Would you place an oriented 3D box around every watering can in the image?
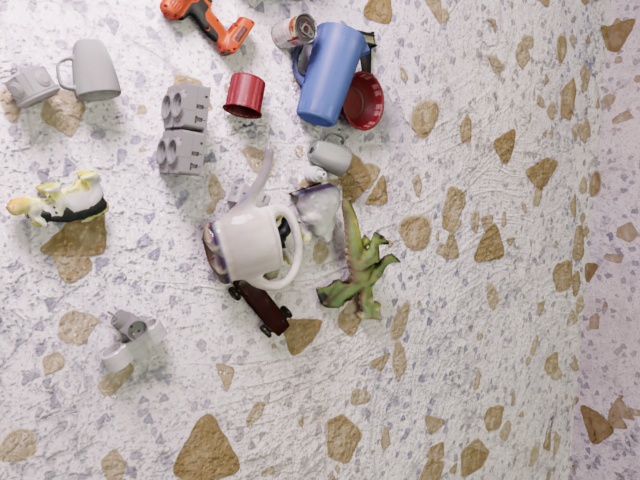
[{"bbox_3d":[-0.162,-0.032,1.183,0.225,0.105,0.343,-16,108,-12],"label":"watering can"}]

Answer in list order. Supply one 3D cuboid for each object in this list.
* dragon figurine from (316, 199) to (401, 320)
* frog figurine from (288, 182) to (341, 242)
[{"bbox_3d":[0.088,0.091,1.442,0.245,0.123,0.403,-50,128,-13],"label":"dragon figurine"},{"bbox_3d":[0.004,-0.068,1.351,0.139,0.122,0.158,-29,103,-54],"label":"frog figurine"}]
